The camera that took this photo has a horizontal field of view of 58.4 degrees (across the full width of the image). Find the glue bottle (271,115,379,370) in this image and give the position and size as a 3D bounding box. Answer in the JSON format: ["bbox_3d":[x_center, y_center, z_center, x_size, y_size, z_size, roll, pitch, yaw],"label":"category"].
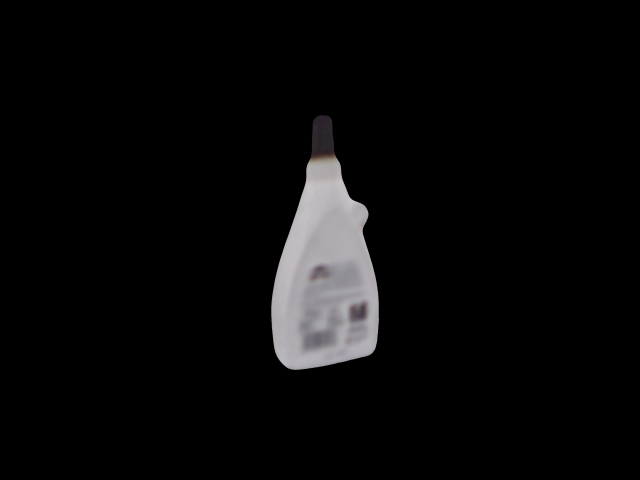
[{"bbox_3d":[0.004,0.001,0.400,0.078,0.173,0.037,-6,15,-23],"label":"glue bottle"}]
